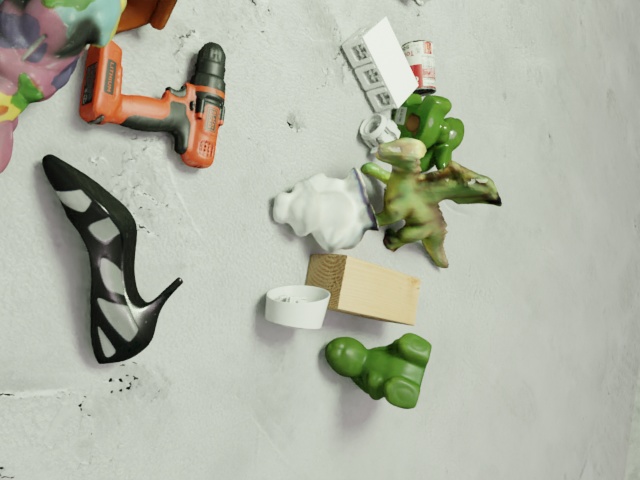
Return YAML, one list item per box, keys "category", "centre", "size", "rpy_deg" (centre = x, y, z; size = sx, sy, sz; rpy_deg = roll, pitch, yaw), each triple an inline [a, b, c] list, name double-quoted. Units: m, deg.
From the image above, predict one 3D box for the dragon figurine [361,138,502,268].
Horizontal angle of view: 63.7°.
- category: "dragon figurine"
  centre: [0.217, -0.059, 0.960]
  size: [0.405, 0.241, 0.124]
  rpy_deg: [36, 61, -34]

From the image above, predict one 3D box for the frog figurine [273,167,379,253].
- category: "frog figurine"
  centre: [0.003, -0.044, 0.866]
  size: [0.160, 0.123, 0.137]
  rpy_deg: [-14, 92, -6]
